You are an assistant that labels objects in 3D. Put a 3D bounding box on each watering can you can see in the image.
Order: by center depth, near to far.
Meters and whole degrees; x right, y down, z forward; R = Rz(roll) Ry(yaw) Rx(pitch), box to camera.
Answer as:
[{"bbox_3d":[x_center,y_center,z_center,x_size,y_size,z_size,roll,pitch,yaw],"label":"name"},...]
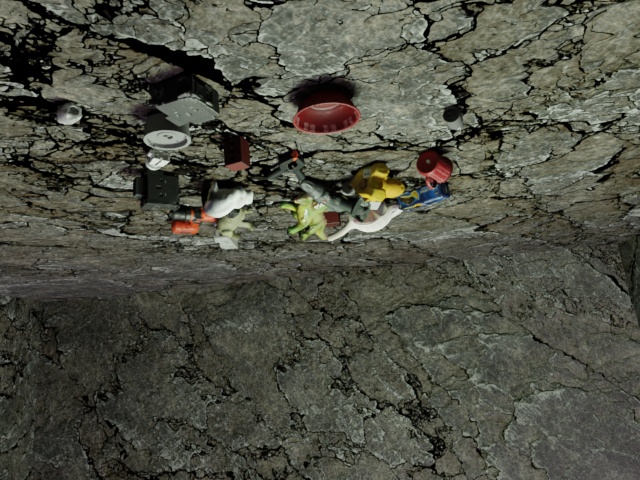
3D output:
[{"bbox_3d":[0.167,-0.078,2.059,0.346,0.105,0.222,-22,163,10],"label":"watering can"}]

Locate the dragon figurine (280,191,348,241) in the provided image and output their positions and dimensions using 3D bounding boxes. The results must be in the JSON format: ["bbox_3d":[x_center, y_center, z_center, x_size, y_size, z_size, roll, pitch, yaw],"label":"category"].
[{"bbox_3d":[0.006,-0.099,1.957,0.241,0.124,0.407,-22,156,25],"label":"dragon figurine"}]

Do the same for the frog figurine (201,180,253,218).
[{"bbox_3d":[-0.304,-0.126,1.703,0.159,0.125,0.135,16,137,-27],"label":"frog figurine"}]
